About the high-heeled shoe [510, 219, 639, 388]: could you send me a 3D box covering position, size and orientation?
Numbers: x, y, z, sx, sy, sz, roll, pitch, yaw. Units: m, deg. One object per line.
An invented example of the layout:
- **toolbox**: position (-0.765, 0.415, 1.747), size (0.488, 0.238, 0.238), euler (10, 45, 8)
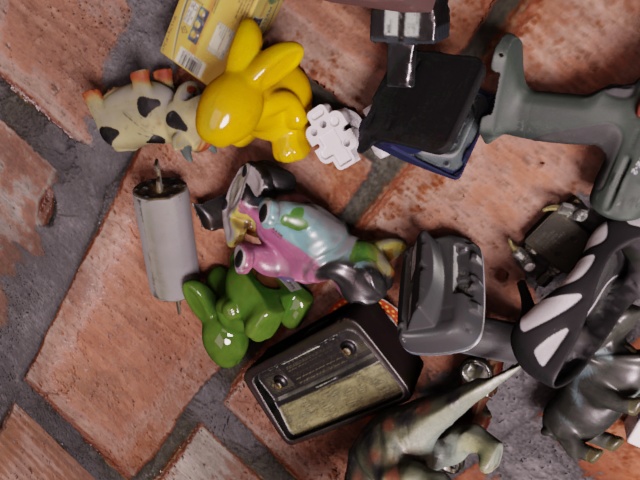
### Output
- **high-heeled shoe**: position (0.307, 0.054, 0.531), size (0.249, 0.145, 0.086), euler (-24, 122, 17)

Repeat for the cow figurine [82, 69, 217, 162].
- **cow figurine**: position (-0.219, -0.164, 0.729), size (0.195, 0.085, 0.127), euler (-6, 107, 28)

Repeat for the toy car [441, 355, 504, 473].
- **toy car**: position (0.194, 0.208, 0.681), size (0.053, 0.089, 0.202), euler (17, 112, 21)

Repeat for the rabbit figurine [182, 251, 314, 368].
- **rabbit figurine**: position (-0.123, 0.105, 0.760), size (0.159, 0.121, 0.170), euler (42, 116, 12)

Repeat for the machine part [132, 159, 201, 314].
- **machine part**: position (-0.219, 0.000, 0.776), size (0.079, 0.079, 0.242), euler (10, 121, 19)

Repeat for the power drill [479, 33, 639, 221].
- **power drill**: position (0.270, -0.142, 0.513), size (0.208, 0.086, 0.231), euler (18, 127, 20)

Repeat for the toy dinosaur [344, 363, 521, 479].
- **toy dinosaur**: position (0.085, 0.290, 0.644), size (0.192, 0.131, 0.404), euler (25, 95, 34)

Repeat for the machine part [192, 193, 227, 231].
- **machine part**: position (-0.111, -0.042, 0.752), size (0.139, 0.039, 0.084), euler (-8, 110, 22)

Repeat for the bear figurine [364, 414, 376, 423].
- **bear figurine**: position (0.114, 0.337, 0.740), size (0.195, 0.132, 0.120), euler (56, 146, -10)

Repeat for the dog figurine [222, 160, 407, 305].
- **dog figurine**: position (-0.001, -0.002, 0.676), size (0.219, 0.192, 0.108), euler (17, 118, -30)

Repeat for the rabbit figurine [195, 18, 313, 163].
- **rabbit figurine**: position (-0.072, -0.159, 0.621), size (0.122, 0.173, 0.162), euler (33, 121, 13)

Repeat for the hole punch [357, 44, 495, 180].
- **hole punch**: position (0.121, -0.137, 0.587), size (0.116, 0.092, 0.142), euler (25, 91, 34)

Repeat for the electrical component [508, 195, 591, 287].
- **electrical component**: position (0.264, 0.000, 0.606), size (0.078, 0.045, 0.102), euler (46, 119, 4)

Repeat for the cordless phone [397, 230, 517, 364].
- **cordless phone**: position (0.187, 0.072, 0.629), size (0.184, 0.146, 0.088), euler (13, 144, -2)

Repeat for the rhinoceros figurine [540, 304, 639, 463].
- **rhinoceros figurine**: position (0.318, 0.158, 0.612), size (0.112, 0.073, 0.190), euler (39, 122, 46)

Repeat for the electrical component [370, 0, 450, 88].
- **electrical component**: position (0.092, -0.219, 0.544), size (0.075, 0.048, 0.119), euler (11, 123, 29)

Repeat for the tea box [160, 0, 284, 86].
- **tea box**: position (-0.113, -0.279, 0.654), size (0.098, 0.068, 0.169), euler (38, 117, 6)

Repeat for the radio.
- **radio**: position (0.012, 0.180, 0.733), size (0.229, 0.073, 0.131), euler (-34, 93, 31)

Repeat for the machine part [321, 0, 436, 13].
- **machine part**: position (0.046, -0.307, 0.457), size (0.202, 0.087, 0.200), euler (20, 112, 27)
